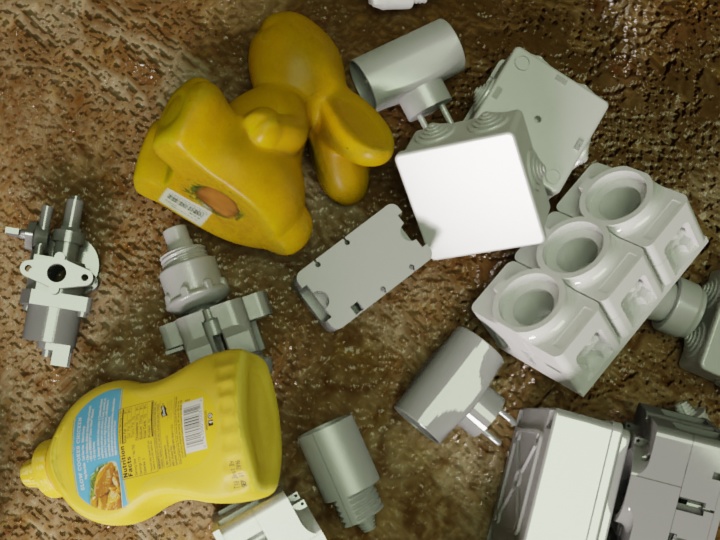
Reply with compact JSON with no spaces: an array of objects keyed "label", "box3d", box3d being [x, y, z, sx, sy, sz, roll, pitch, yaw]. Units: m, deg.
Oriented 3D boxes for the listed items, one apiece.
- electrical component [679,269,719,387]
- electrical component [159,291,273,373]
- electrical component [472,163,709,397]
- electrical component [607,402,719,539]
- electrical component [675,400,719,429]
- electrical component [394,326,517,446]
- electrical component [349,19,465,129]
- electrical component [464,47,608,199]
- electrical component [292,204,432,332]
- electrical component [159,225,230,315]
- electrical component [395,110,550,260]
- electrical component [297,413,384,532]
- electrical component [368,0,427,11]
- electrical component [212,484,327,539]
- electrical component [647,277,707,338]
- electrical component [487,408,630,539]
[{"label":"electrical component","box3d":[0.302,0.051,0.821,0.100,0.048,0.099,23,81,-5]},{"label":"electrical component","box3d":[-0.096,0.054,0.762,0.078,0.058,0.057,-19,87,2]},{"label":"electrical component","box3d":[0.165,0.001,0.779,0.150,0.089,0.061,-49,133,-10]},{"label":"electrical component","box3d":[0.197,0.193,0.742,0.060,0.105,0.186,14,94,7]},{"label":"electrical component","box3d":[0.258,0.137,0.808,0.043,0.043,0.081,-24,87,-10]},{"label":"electrical component","box3d":[0.079,0.095,0.788,0.079,0.043,0.077,40,80,-2]},{"label":"electrical component","box3d":[0.044,-0.138,0.810,0.077,0.043,0.079,-27,88,-10]},{"label":"electrical component","box3d":[0.128,-0.108,0.815,0.100,0.048,0.099,32,79,-3]},{"label":"electrical component","box3d":[0.000,0.000,0.782,0.089,0.056,0.050,-37,90,-10]},{"label":"electrical component","box3d":[-0.124,-0.001,0.772,0.048,0.048,0.062,-19,80,-9]},{"label":"electrical component","box3d":[0.084,-0.062,0.772,0.100,0.048,0.099,-9,118,25]},{"label":"electrical component","box3d":[-0.009,0.149,0.770,0.043,0.043,0.081,-23,87,-10]},{"label":"electrical component","box3d":[0.037,-0.220,0.819,0.062,0.043,0.043,-3,84,-9]},{"label":"electrical component","box3d":[-0.029,0.237,0.726,0.060,0.105,0.186,-29,88,-10]},{"label":"electrical component","box3d":[0.228,0.022,0.816,0.055,0.045,0.045,23,81,-5]},{"label":"electrical component","box3d":[0.137,0.154,0.757,0.056,0.108,0.108,16,82,-3]}]
